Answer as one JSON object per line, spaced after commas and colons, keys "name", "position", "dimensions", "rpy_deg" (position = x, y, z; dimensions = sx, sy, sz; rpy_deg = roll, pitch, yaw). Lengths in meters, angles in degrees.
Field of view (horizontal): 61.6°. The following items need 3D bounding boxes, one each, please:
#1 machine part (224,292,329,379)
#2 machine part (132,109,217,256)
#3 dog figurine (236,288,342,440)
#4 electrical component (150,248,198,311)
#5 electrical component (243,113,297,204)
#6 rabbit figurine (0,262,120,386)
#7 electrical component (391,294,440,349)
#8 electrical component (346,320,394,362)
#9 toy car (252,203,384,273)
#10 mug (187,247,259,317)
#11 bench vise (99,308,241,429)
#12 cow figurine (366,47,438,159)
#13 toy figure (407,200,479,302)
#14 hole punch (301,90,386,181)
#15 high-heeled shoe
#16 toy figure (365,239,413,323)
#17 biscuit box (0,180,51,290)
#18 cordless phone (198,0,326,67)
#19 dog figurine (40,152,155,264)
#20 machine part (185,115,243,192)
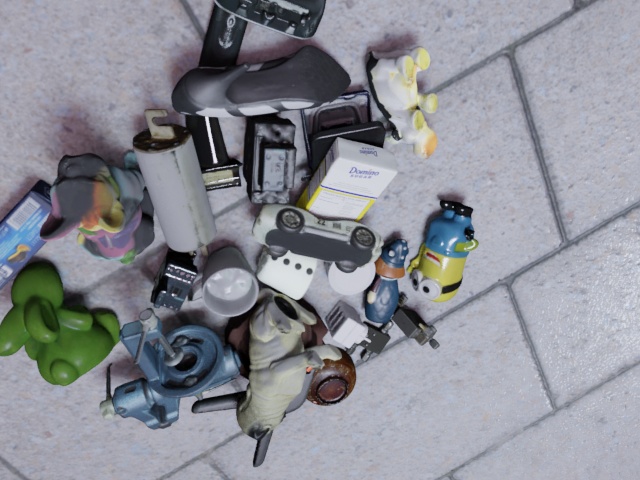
{"name": "machine part", "position": [-0.075, 0.169, 0.917], "dimensions": [0.179, 0.056, 0.179], "rpy_deg": [-5, 113, -12]}
{"name": "machine part", "position": [-0.198, -0.069, 0.743], "dimensions": [0.079, 0.079, 0.242], "rpy_deg": [-15, 131, -8]}
{"name": "dog figurine", "position": [-0.088, 0.192, 0.832], "dimensions": [0.190, 0.172, 0.121], "rpy_deg": [-44, 152, 16]}
{"name": "electrical component", "position": [-0.217, 0.063, 0.797], "dimensions": [0.048, 0.119, 0.074], "rpy_deg": [22, 103, -22]}
{"name": "electrical component", "position": [-0.072, -0.115, 0.748], "dimensions": [0.058, 0.134, 0.114], "rpy_deg": [-2, 112, -15]}
{"name": "rabbit figurine", "position": [-0.394, 0.119, 0.771], "dimensions": [0.121, 0.159, 0.170], "rpy_deg": [-23, 102, 6]}
{"name": "electrical component", "position": [0.168, 0.144, 0.952], "dimensions": [0.078, 0.102, 0.045], "rpy_deg": [17, 116, -45]}
{"name": "electrical component", "position": [0.092, 0.178, 0.984], "dimensions": [0.063, 0.021, 0.094], "rpy_deg": [30, 103, -24]}
{"name": "toy car", "position": [-0.002, -0.002, 0.807], "dimensions": [0.202, 0.056, 0.073], "rpy_deg": [13, 137, -17]}
{"name": "mug", "position": [-0.149, 0.062, 0.821], "dimensions": [0.109, 0.107, 0.080], "rpy_deg": [-30, 116, 4]}
{"name": "bench vise", "position": [-0.239, 0.184, 0.795], "dimensions": [0.224, 0.129, 0.240], "rpy_deg": [-11, 138, -1]}
{"name": "cow figurine", "position": [0.118, -0.197, 0.793], "dimensions": [0.068, 0.098, 0.167], "rpy_deg": [-43, 130, -32]}
{"name": "toy figure", "position": [0.217, 0.024, 0.917], "dimensions": [0.089, 0.082, 0.180], "rpy_deg": [10, 108, -16]}
{"name": "hole punch", "position": [0.031, -0.152, 0.796], "dimensions": [0.142, 0.092, 0.115], "rpy_deg": [-14, 148, -8]}
{"name": "high-heeled shoe", "position": [-0.076, -0.202, 0.738], "dimensions": [0.248, 0.145, 0.086], "rpy_deg": [-10, 85, -48]}
{"name": "toy figure", "position": [0.113, 0.067, 0.921], "dimensions": [0.058, 0.064, 0.154], "rpy_deg": [17, 107, 19]}
{"name": "biscuit box", "position": [-0.434, 0.010, 0.747], "dimensions": [0.202, 0.063, 0.059], "rpy_deg": [-44, 116, 6]}
{"name": "cordless phone", "position": [-0.079, -0.284, 0.715], "dimensions": [0.146, 0.089, 0.184], "rpy_deg": [13, 120, -21]}
{"name": "dog figurine", "position": [-0.279, -0.027, 0.686], "dimensions": [0.108, 0.219, 0.191], "rpy_deg": [-5, 114, -9]}
{"name": "machine part", "position": [-0.159, -0.133, 0.772], "dimensions": [0.084, 0.039, 0.138], "rpy_deg": [-11, 118, -1]}
